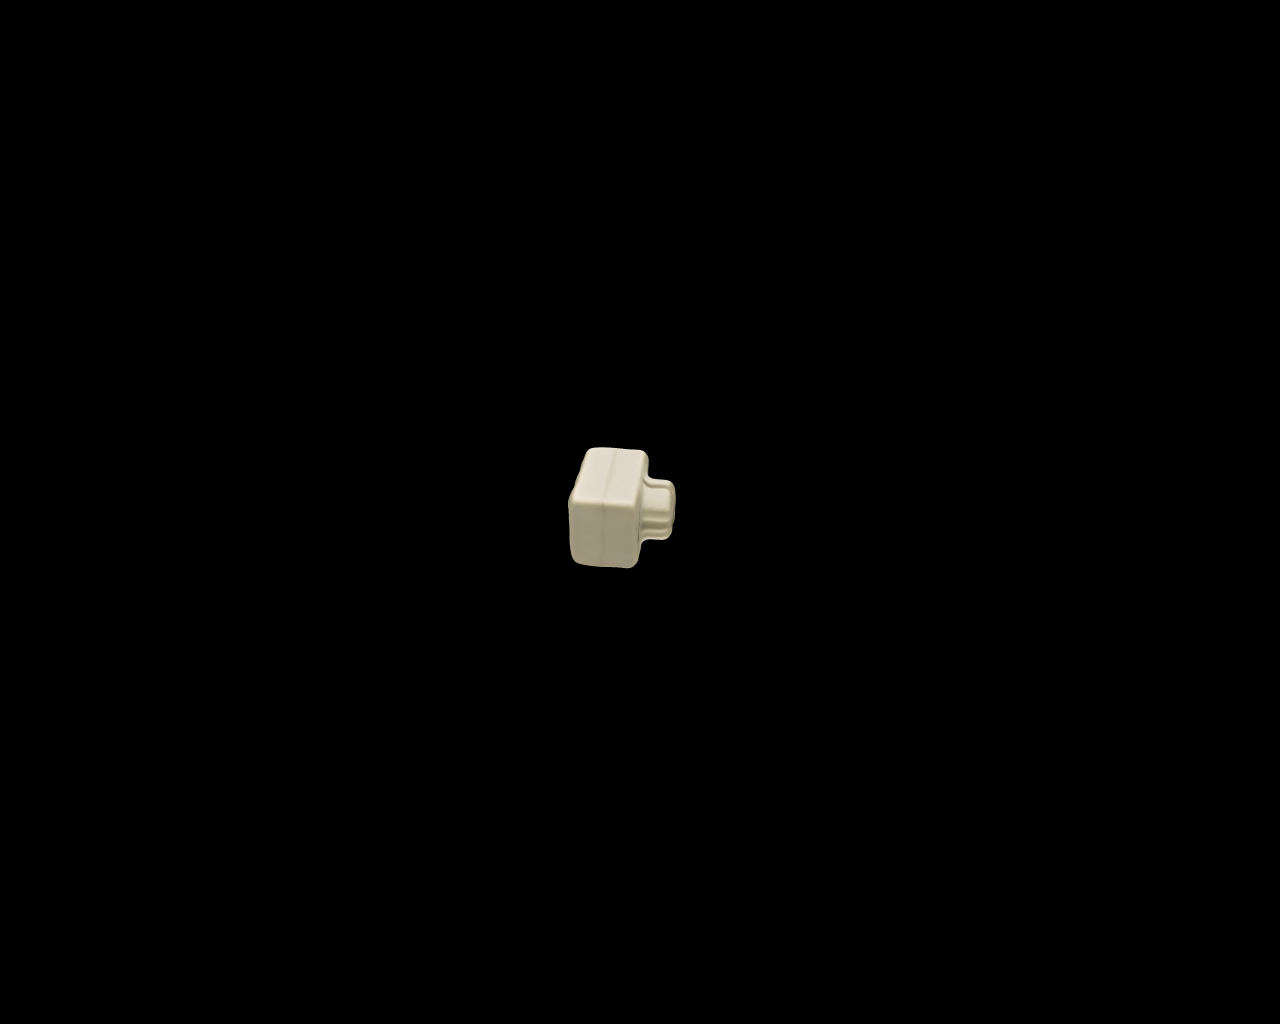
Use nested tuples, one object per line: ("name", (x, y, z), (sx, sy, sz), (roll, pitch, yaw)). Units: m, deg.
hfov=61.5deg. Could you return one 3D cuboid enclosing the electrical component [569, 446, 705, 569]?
("electrical component", (0.001, -0.003, 0.650), (0.077, 0.047, 0.066), (3, 34, 5))
